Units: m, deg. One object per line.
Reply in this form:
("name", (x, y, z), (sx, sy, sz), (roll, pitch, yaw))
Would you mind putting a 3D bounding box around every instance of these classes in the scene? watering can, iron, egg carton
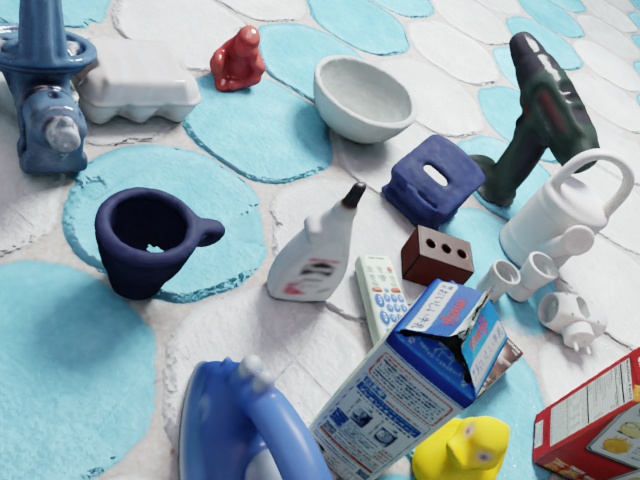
("watering can", (0.344, -0.038, 0.783), (0.101, 0.194, 0.172), (13, 46, -17))
("iron", (-0.036, 0.175, 0.429), (0.119, 0.141, 0.258), (-9, 56, -34))
("egg carton", (-0.230, -0.197, 0.712), (0.151, 0.069, 0.107), (-11, 57, -35))

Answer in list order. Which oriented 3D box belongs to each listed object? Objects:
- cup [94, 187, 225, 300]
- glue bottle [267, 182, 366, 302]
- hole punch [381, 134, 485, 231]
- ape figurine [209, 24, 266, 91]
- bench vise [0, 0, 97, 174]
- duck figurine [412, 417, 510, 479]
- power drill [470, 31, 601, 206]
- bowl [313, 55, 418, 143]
("cup", (-0.155, 0.011, 0.546), (0.118, 0.095, 0.091), (-2, 53, -29))
("glue bottle", (0.005, 0.002, 0.583), (0.078, 0.173, 0.037), (3, 50, -26))
("hole punch", (0.158, -0.078, 0.794), (0.108, 0.091, 0.101), (45, 46, 14))
("ape figurine", (-0.112, -0.263, 0.817), (0.078, 0.092, 0.076), (19, 45, -11))
("bench vise", (-0.267, -0.189, 0.576), (0.207, 0.219, 0.122), (46, 46, 15))
("duck figurine", (0.148, 0.198, 0.546), (0.105, 0.086, 0.077), (-9, 56, -33))
("power drill", (0.306, -0.166, 0.866), (0.076, 0.208, 0.229), (-7, 55, -32))
("bowl", (0.057, -0.199, 0.861), (0.168, 0.074, 0.167), (15, 46, -16))
